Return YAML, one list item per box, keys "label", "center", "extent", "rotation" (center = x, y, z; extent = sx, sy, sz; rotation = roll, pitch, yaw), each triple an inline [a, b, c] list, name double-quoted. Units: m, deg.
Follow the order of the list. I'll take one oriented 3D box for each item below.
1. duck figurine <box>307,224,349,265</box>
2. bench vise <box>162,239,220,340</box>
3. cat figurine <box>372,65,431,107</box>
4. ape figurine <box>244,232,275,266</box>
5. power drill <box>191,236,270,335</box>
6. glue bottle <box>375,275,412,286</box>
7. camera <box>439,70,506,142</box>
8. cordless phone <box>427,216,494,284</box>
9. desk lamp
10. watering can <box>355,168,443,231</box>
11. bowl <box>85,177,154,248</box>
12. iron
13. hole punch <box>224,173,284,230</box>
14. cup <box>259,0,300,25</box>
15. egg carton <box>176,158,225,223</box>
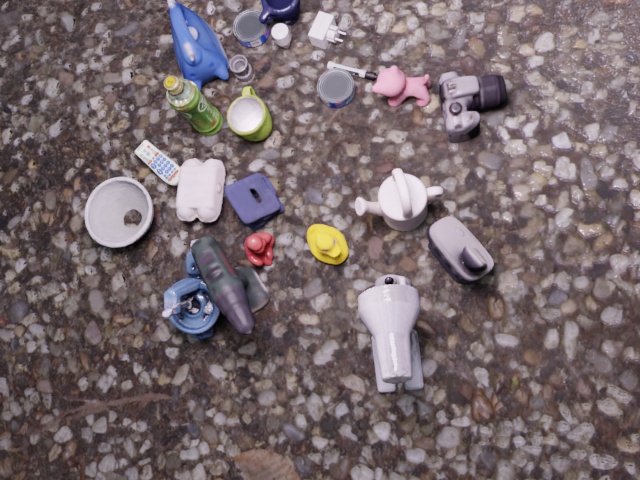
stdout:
- label: "duck figurine"
  center: [0.011, 0.004, 1.238]
  extent: [0.104, 0.086, 0.077]
  rotation: [44, 90, 14]
- label: "bench vise"
  center: [-0.284, 0.103, 1.204]
  extent: [0.121, 0.220, 0.207]
  rotation: [-19, 77, 7]
- label: "cat figurine"
  center: [0.179, -0.343, 1.256]
  extent: [0.127, 0.118, 0.067]
  rotation: [-2, 79, 10]
- label: "ape figurine"
  center: [-0.137, 0.014, 1.260]
  extent: [0.076, 0.092, 0.078]
  rotation: [42, 89, 15]
- label: "power drill"
  center: [-0.176, 0.100, 1.191]
  extent: [0.075, 0.208, 0.229]
  rotation: [-36, 76, 2]
- label: "glue bottle"
  center: [0.145, 0.090, 1.154]
  extent: [0.078, 0.173, 0.037]
  rotation: [-4, 79, 10]
- label: "camera"
  center: [0.329, -0.300, 1.230]
  extent: [0.136, 0.101, 0.143]
  rotation: [-9, 78, 8]
- label: "cordless phone"
  center: [0.280, 0.012, 1.138]
  extent: [0.094, 0.185, 0.147]
  rotation: [-41, 75, 1]
- label: "desk lamp"
  center: [0.146, 0.197, 1.114]
  extent: [0.117, 0.214, 0.203]
  rotation: [-8, 78, 9]
- label: "watering can"
  center: [0.162, -0.081, 1.171]
  extent: [0.173, 0.194, 0.101]
  rotation: [-34, 76, 3]
- label: "bowl"
  center: [-0.456, -0.059, 1.339]
  extent: [0.167, 0.075, 0.167]
  rotation: [-2, 79, 10]
- label: "iron"
  center: [-0.314, -0.487, 1.357]
  extent: [0.118, 0.141, 0.258]
  rotation: [-26, 76, 5]
- label: "hole punch"
  center: [-0.147, -0.093, 1.281]
  extent: [0.101, 0.091, 0.108]
  rotation: [-34, 76, 3]
- label: "cup"
  center: [-0.092, -0.542, 1.352]
  extent: [0.091, 0.095, 0.118]
  rotation: [39, 88, 14]
- label: "egg carton"
  center: [-0.273, -0.114, 1.319]
  extent: [0.107, 0.069, 0.150]
  rotation: [1, 80, 10]
